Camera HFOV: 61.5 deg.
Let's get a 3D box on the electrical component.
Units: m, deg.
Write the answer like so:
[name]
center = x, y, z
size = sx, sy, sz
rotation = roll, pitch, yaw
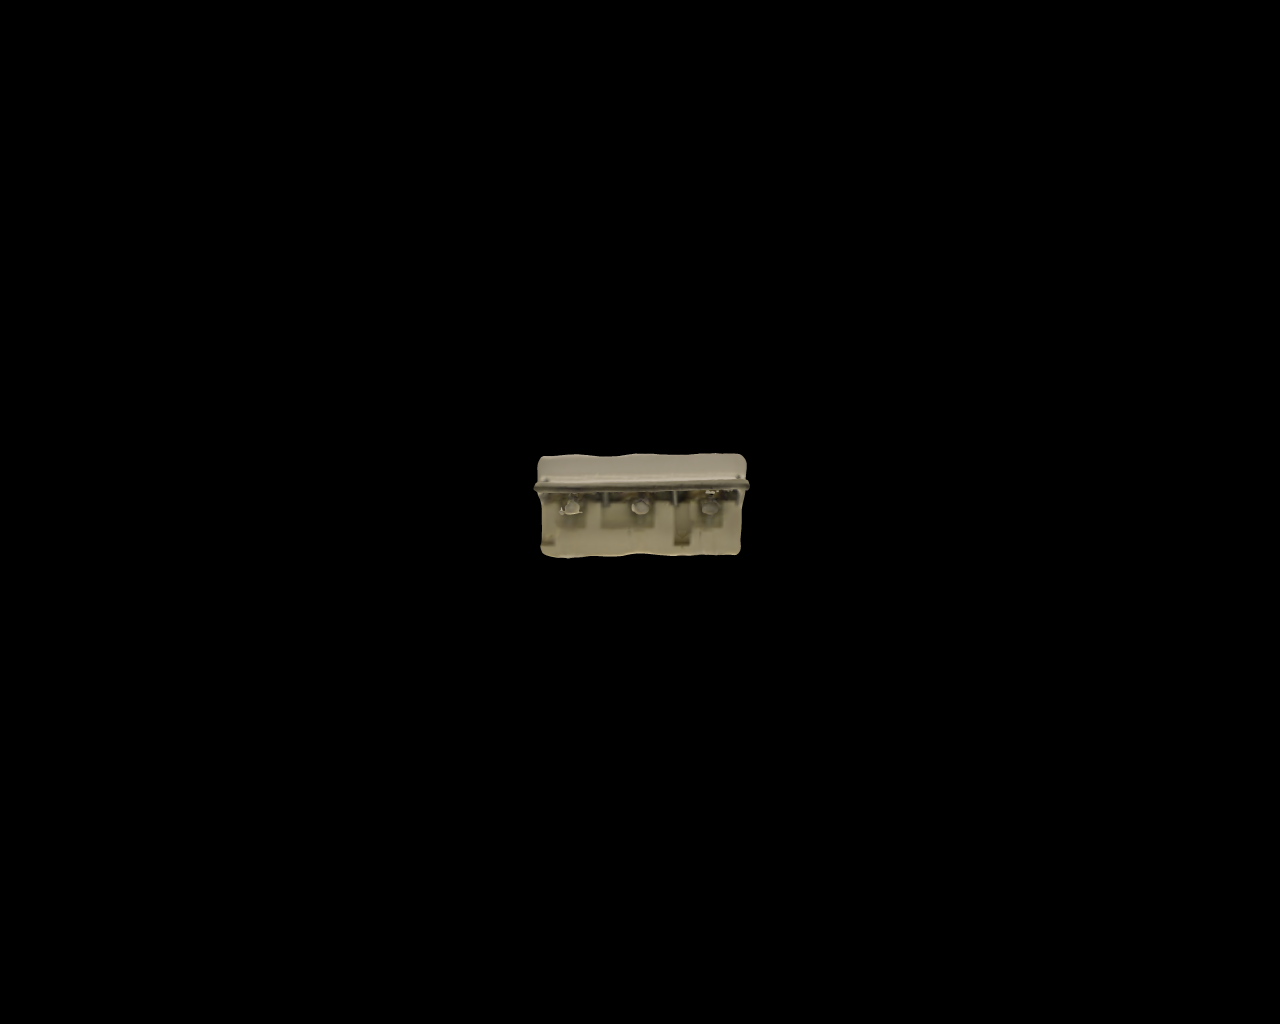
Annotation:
[electrical component]
center = 0.001, -0.003, 0.650
size = 0.121, 0.063, 0.079
rotation = 0, 0, 0
